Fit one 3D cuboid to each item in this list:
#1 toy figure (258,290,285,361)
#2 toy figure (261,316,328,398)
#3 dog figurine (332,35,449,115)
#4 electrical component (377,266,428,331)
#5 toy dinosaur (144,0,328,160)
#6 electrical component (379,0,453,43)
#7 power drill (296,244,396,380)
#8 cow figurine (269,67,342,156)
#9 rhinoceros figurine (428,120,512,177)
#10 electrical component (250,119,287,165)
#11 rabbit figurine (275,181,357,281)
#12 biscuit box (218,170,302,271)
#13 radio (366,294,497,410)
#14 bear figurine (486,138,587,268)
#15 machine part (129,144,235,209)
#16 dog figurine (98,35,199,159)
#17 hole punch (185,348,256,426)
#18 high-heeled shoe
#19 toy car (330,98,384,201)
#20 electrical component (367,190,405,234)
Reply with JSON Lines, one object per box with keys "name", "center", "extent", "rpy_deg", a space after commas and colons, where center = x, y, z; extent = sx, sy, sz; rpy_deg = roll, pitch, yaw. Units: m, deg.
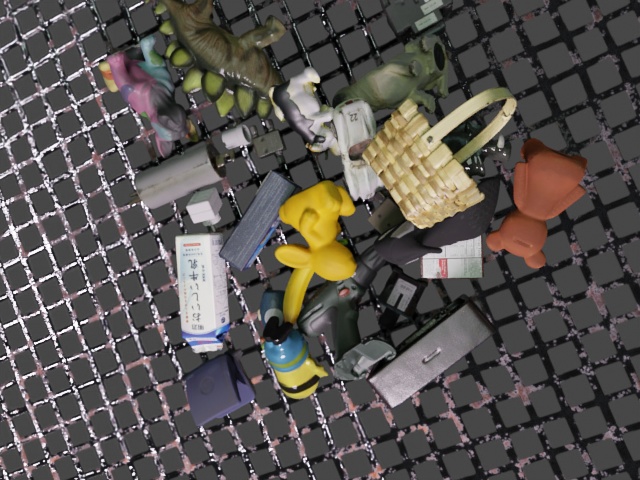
{"name": "toy figure", "center": [-0.089, 0.176, 1.054], "extent": [0.064, 0.058, 0.154], "rpy_deg": [1, 94, 28]}
{"name": "toy figure", "center": [-0.057, 0.221, 1.000], "extent": [0.089, 0.179, 0.082], "rpy_deg": [-34, 41, -9]}
{"name": "dog figurine", "center": [0.125, -0.292, 0.985], "extent": [0.191, 0.172, 0.121], "rpy_deg": [-1, 123, 38]}
{"name": "electrical component", "center": [0.145, 0.115, 1.008], "extent": [0.075, 0.047, 0.119], "rpy_deg": [31, 96, 10]}
{"name": "toy dinosaur", "center": [-0.153, -0.330, 1.008], "extent": [0.471, 0.105, 0.198], "rpy_deg": [31, 86, -7]}
{"name": "electrical component", "center": [0.174, -0.428, 0.979], "extent": [0.115, 0.058, 0.134], "rpy_deg": [-25, 87, 13]}
{"name": "power drill", "center": [0.062, 0.129, 0.963], "extent": [0.232, 0.086, 0.207], "rpy_deg": [-40, 44, 16]}
{"name": "cow figurine", "center": [-0.020, -0.216, 0.973], "extent": [0.098, 0.068, 0.167], "rpy_deg": [-30, 105, -9]}
{"name": "rhinoceros figurine", "center": [0.245, -0.163, 0.970], "extent": [0.190, 0.073, 0.112], "rpy_deg": [14, 84, 13]}
{"name": "electrical component", "center": [-0.103, -0.188, 1.062], "extent": [0.063, 0.021, 0.094], "rpy_deg": [-20, 89, 12]}
{"name": "rabbit figurine", "center": [-0.002, -0.003, 0.969], "extent": [0.162, 0.122, 0.173], "rpy_deg": [-25, 85, 8]}
{"name": "biscuit box", "center": [-0.118, -0.036, 1.051], "extent": [0.063, 0.059, 0.202], "rpy_deg": [36, 98, 8]}
{"name": "radio", "center": [0.196, 0.193, 0.956], "extent": [0.229, 0.131, 0.073], "rpy_deg": [-39, 84, 11]}
{"name": "bear figurine", "center": [0.376, -0.062, 0.934], "extent": [0.120, 0.132, 0.195], "rpy_deg": [22, 114, 11]}
{"name": "machine part", "center": [-0.278, -0.127, 1.073], "extent": [0.243, 0.079, 0.079], "rpy_deg": [-22, 87, 12]}
{"name": "dog figurine", "center": [-0.334, -0.275, 1.067], "extent": [0.108, 0.192, 0.219], "rpy_deg": [-35, 113, -25]}
{"name": "hole punch", "center": [-0.206, 0.295, 1.067], "extent": [0.142, 0.092, 0.116], "rpy_deg": [-33, 82, 15]}
{"name": "high-heeled shoe", "center": [0.211, -0.039, 0.966], "extent": [0.145, 0.249, 0.086], "rpy_deg": [7, 130, 50]}
{"name": "toy car", "center": [0.070, -0.156, 0.963], "extent": [0.073, 0.056, 0.201], "rpy_deg": [-23, 129, -9]}
{"name": "electrical component", "center": [0.137, -0.046, 1.007], "extent": [0.102, 0.045, 0.078], "rpy_deg": [40, 114, 9]}
